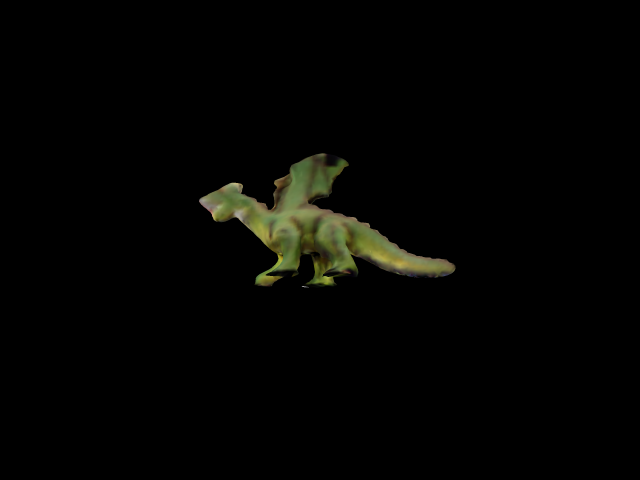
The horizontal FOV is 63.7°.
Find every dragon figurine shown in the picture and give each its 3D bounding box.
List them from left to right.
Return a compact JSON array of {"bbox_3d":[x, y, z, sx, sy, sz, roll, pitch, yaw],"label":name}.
[{"bbox_3d":[0.003,-0.043,0.850,0.410,0.247,0.120,-2,-23,5],"label":"dragon figurine"}]
